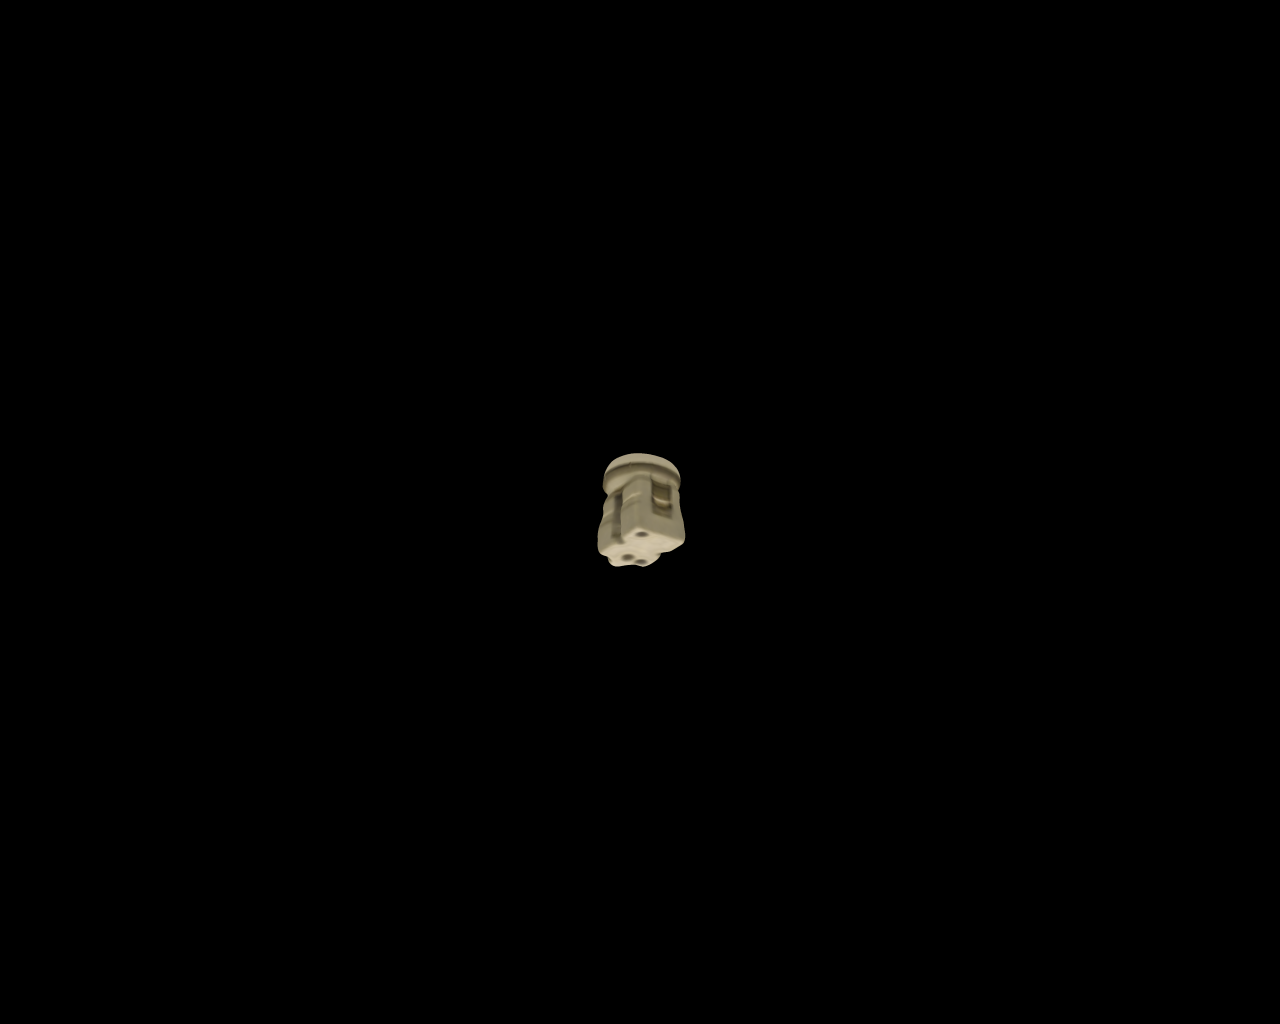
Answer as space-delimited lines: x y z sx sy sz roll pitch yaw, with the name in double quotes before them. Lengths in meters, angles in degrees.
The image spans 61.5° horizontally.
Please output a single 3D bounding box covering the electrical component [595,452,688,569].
"electrical component" 0.001 -0.003 0.650 0.048 0.055 0.066 19 -34 -31
